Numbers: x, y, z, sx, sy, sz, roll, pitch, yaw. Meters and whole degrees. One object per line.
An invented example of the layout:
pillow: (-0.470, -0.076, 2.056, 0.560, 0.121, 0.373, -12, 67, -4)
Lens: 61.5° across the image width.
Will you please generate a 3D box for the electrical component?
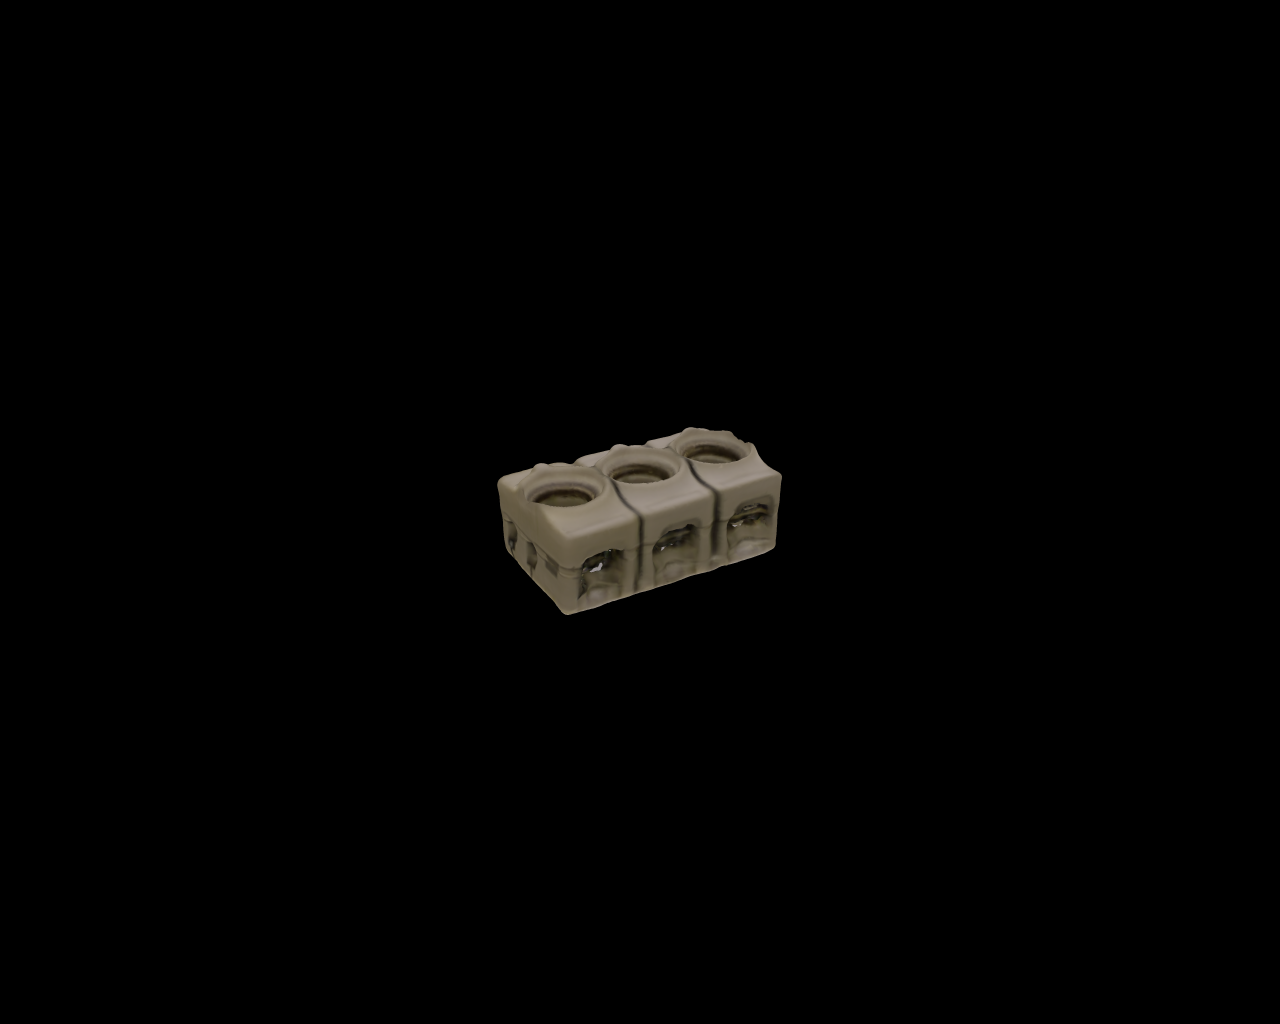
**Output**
electrical component: (0.001, -0.003, 0.650, 0.150, 0.061, 0.089, -16, 32, -27)
